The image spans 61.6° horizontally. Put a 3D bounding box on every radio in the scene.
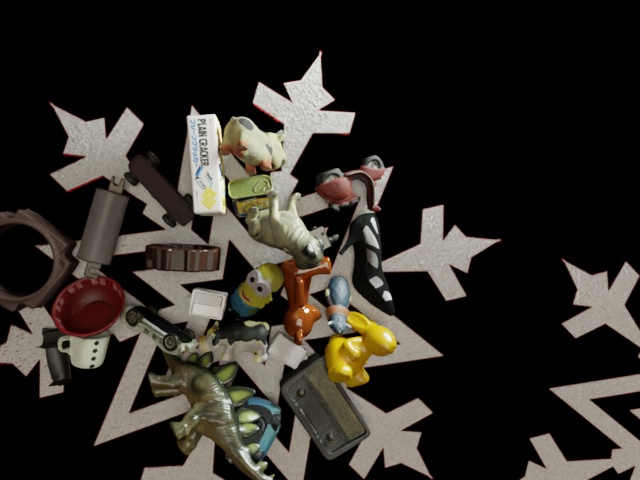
[{"bbox_3d":[0.008,0.404,1.307,0.131,0.073,0.229,-33,93,-5],"label":"radio"}]

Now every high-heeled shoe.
[{"bbox_3d":[0.142,0.057,1.329,0.145,0.086,0.248,-45,110,-25],"label":"high-heeled shoe"}]

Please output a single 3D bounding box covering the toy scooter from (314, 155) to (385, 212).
[{"bbox_3d":[0.083,-0.120,1.312,0.184,0.075,0.135,-19,96,-9],"label":"toy scooter"}]

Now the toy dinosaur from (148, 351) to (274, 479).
[{"bbox_3d":[-0.242,0.384,1.212,0.198,0.105,0.472,-28,66,-22],"label":"toy dinosaur"}]

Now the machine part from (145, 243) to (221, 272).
[{"bbox_3d":[-0.312,0.041,1.227,0.179,0.179,0.056,4,92,-6],"label":"machine part"}]

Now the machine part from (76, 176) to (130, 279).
[{"bbox_3d":[-0.505,-0.031,1.251,0.079,0.079,0.243,16,90,-6],"label":"machine part"}]

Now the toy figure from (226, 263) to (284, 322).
[{"bbox_3d":[-0.153,0.120,1.254,0.082,0.089,0.180,35,131,-6],"label":"toy figure"}]

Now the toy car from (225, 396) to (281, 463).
[{"bbox_3d":[-0.153,0.463,1.271,0.109,0.102,0.162,12,55,13],"label":"toy car"}]

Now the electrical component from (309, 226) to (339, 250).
[{"bbox_3d":[-0.003,-0.004,1.329,0.094,0.021,0.063,-24,92,-5],"label":"electrical component"}]

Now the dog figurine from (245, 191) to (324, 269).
[{"bbox_3d":[-0.085,0.005,1.239,0.121,0.172,0.190,-6,64,-38],"label":"dog figurine"}]

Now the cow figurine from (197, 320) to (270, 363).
[{"bbox_3d":[-0.203,0.227,1.248,0.167,0.068,0.098,5,117,-5],"label":"cow figurine"}]

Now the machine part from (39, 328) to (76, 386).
[{"bbox_3d":[-0.611,0.273,1.264,0.084,0.039,0.138,-4,89,-11],"label":"machine part"}]

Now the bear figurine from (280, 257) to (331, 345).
[{"bbox_3d":[-0.031,0.140,1.280,0.132,0.120,0.195,-11,93,-9],"label":"bear figurine"}]

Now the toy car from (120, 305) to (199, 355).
[{"bbox_3d":[-0.370,0.207,1.239,0.202,0.073,0.056,28,100,19],"label":"toy car"}]

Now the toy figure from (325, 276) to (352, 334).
[{"bbox_3d":[0.044,0.160,1.282,0.064,0.057,0.154,-3,51,9],"label":"toy figure"}]

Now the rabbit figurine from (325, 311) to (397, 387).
[{"bbox_3d":[0.106,0.254,1.282,0.173,0.162,0.121,-31,132,29],"label":"rabbit figurine"}]

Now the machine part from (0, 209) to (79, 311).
[{"bbox_3d":[-0.683,0.046,1.230,0.201,0.087,0.201,38,88,-5],"label":"machine part"}]

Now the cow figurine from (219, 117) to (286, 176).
[{"bbox_3d":[-0.146,-0.219,1.244,0.086,0.194,0.127,-9,68,29],"label":"cow figurine"}]

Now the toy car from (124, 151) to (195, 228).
[{"bbox_3d":[-0.375,-0.118,1.275,0.089,0.053,0.202,-44,90,1],"label":"toy car"}]
